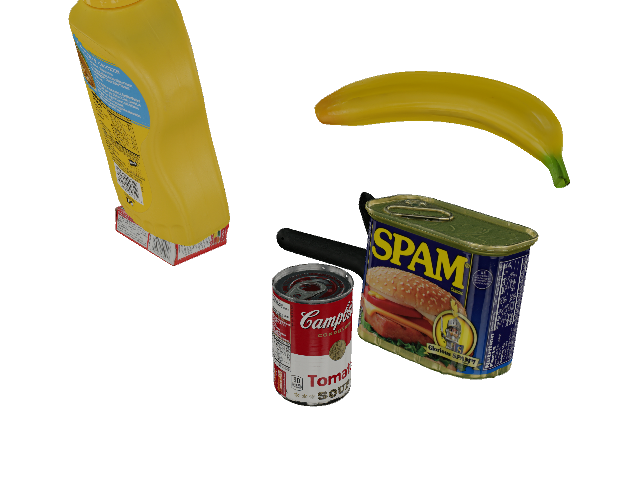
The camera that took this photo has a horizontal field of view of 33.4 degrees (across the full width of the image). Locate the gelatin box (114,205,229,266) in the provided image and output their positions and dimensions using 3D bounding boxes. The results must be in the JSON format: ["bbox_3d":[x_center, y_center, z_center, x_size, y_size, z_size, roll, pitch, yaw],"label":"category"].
[{"bbox_3d":[-0.147,-0.015,1.055,0.089,0.030,0.073,29,34,31],"label":"gelatin box"}]

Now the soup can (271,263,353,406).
[{"bbox_3d":[-0.007,0.080,0.900,0.068,0.102,0.068,0,25,0],"label":"soup can"}]

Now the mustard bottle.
[{"bbox_3d":[-0.106,-0.092,0.629,0.058,0.191,0.096,-31,47,-23],"label":"mustard bottle"}]

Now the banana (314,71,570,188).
[{"bbox_3d":[0.096,-0.096,0.793,0.198,0.069,0.037,16,-37,17],"label":"banana"}]

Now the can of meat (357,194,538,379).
[{"bbox_3d":[0.071,0.026,0.631,0.102,0.084,0.057,21,23,40],"label":"can of meat"}]

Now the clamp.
[{"bbox_3d":[0.061,0.025,1.234,0.164,0.036,0.210,-19,50,-38],"label":"clamp"}]
